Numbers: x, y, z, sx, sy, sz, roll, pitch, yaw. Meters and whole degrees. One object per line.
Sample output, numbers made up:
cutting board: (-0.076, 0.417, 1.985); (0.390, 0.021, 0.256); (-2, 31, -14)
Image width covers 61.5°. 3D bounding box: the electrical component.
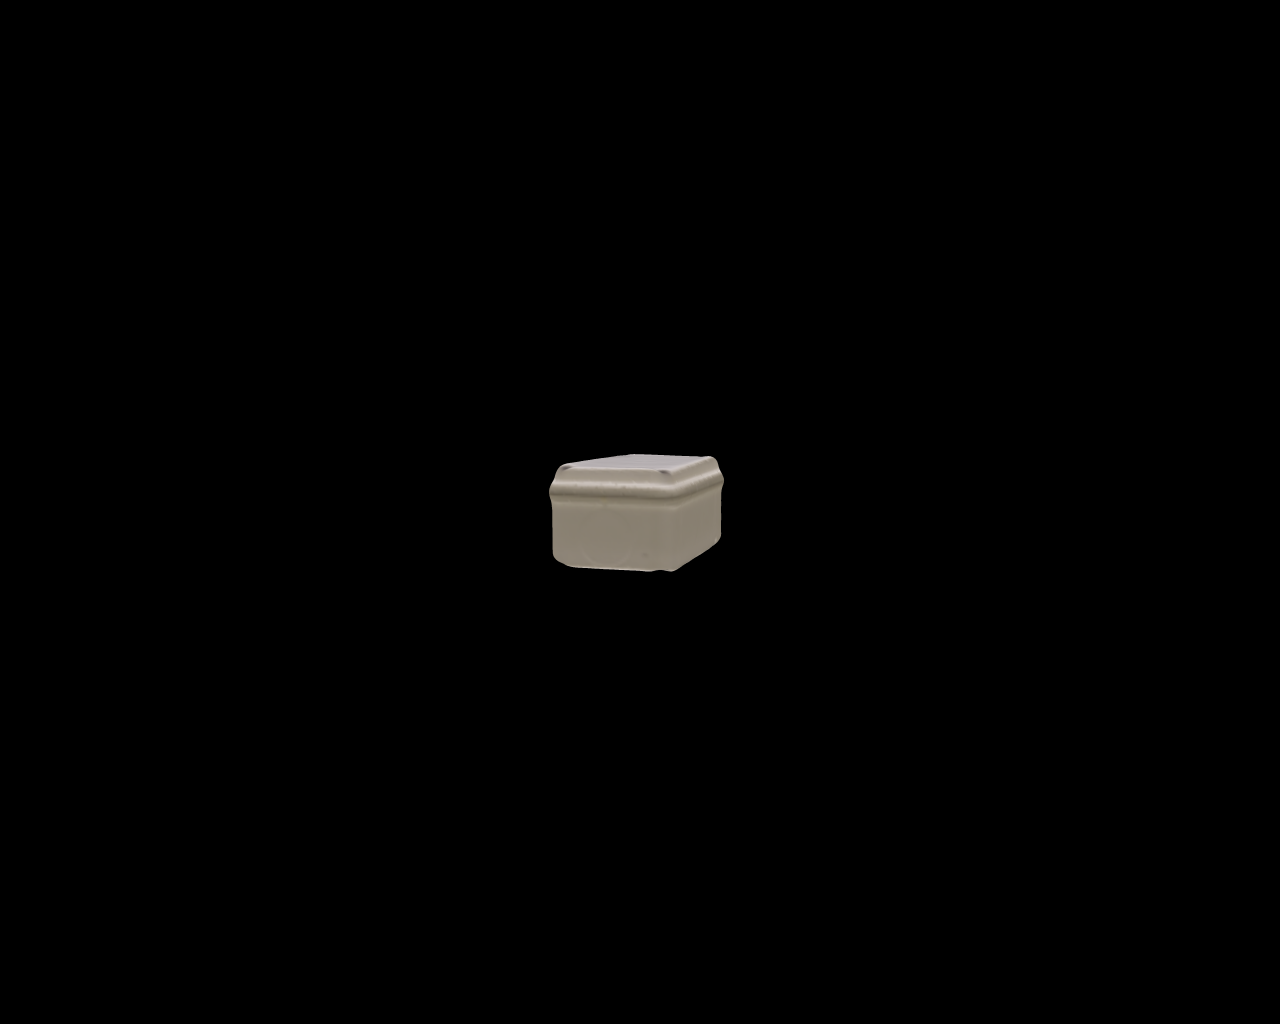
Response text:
electrical component: (0.001, -0.003, 0.650); (0.078, 0.057, 0.113); (3, 8, 19)
